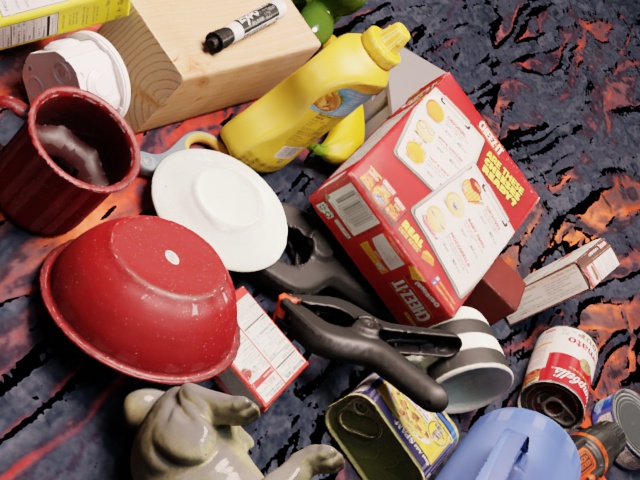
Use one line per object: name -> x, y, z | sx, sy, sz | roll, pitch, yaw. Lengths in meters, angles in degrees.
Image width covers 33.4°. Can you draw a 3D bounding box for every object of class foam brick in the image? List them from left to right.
foam brick -> 0.161, 0.057, 1.085 | 0.053, 0.078, 0.051 | 45, 40, -8

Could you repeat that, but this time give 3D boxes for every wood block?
wood block -> -0.106, -0.175, 0.989 | 0.205, 0.090, 0.091 | -27, 81, -51

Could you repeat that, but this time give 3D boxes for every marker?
marker -> -0.066, -0.191, 0.952 | 0.020, 0.020, 0.120 | 50, 38, -3

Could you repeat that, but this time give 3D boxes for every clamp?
clamp -> -0.007, 0.001, 0.989 | 0.209, 0.036, 0.164 | 9, 59, -38
clamp -> 0.046, 0.085, 0.927 | 0.171, 0.039, 0.120 | 27, 19, 13

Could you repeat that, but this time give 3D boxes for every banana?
banana -> 0.022, -0.139, 1.121 | 0.069, 0.037, 0.197 | 57, 25, -38

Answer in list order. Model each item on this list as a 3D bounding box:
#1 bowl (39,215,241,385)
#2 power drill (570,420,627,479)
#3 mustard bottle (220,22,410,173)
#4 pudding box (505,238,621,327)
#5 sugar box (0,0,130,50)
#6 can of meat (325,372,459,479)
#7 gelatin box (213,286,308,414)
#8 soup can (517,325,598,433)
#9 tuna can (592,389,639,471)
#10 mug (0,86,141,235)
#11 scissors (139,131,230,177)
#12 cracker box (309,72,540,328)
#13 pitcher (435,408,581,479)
bowl -> -0.123, 0.031, 0.797 | 0.162, 0.055, 0.162 | 23, 31, -15
power drill -> 0.290, 0.281, 1.058 | 0.184, 0.057, 0.188 | -17, 71, -47
mustard bottle -> 0.004, -0.135, 0.975 | 0.096, 0.192, 0.058 | -1, 61, -59
pudding box -> 0.260, 0.046, 1.165 | 0.089, 0.114, 0.039 | -29, 86, -51
sugar box -> -0.248, -0.202, 0.846 | 0.176, 0.048, 0.093 | -21, 74, -20
can of meat -> 0.065, 0.163, 0.922 | 0.102, 0.058, 0.083 | 55, 36, 2
gelatin box -> -0.061, 0.092, 0.872 | 0.089, 0.030, 0.073 | 50, 36, -1
soup can -> 0.250, 0.144, 1.115 | 0.068, 0.069, 0.102 | 45, 37, -8
tuna can -> 0.341, 0.211, 1.181 | 0.086, 0.034, 0.086 | 26, 45, -30
mug -> -0.205, -0.062, 0.804 | 0.117, 0.082, 0.093 | 35, 41, -21
scissors -> -0.147, -0.078, 0.931 | 0.201, 0.016, 0.096 | 25, 44, -30
cracker box -> 0.104, -0.039, 1.026 | 0.164, 0.072, 0.213 | 53, 45, -10
pitcher -> 0.140, 0.231, 0.873 | 0.145, 0.149, 0.242 | 55, 33, -5
